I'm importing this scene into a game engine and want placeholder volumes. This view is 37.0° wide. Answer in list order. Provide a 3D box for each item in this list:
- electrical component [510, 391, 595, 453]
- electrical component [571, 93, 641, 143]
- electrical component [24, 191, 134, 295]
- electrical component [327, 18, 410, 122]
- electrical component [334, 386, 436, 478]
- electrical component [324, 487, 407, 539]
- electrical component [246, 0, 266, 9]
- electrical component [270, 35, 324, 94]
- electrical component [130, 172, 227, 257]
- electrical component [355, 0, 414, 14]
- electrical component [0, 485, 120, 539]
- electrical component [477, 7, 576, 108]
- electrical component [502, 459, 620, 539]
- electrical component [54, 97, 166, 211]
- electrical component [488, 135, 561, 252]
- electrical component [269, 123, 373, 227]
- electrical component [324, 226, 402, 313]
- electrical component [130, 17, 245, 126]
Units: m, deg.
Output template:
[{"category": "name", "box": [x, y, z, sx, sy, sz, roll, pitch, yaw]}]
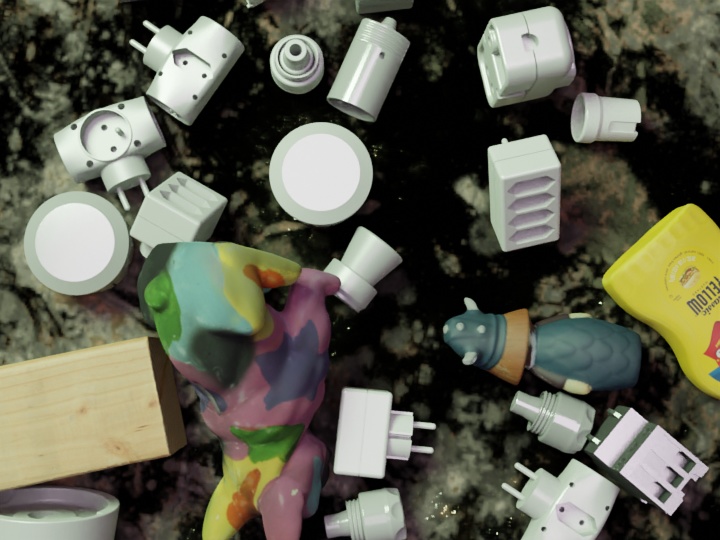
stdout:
[{"category": "electrical component", "box": [0.150, 0.115, 0.848, 0.062, 0.043, 0.043, 24, 85, 2]}, {"category": "electrical component", "box": [0.199, -0.122, 0.871, 0.046, 0.040, 0.040, 2, 85, -7]}, {"category": "electrical component", "box": [-0.218, -0.019, 0.846, 0.080, 0.051, 0.080, 0, 86, -1]}, {"category": "electrical component", "box": [0.009, -0.165, 0.867, 0.043, 0.043, 0.081, 24, 85, 1]}, {"category": "electrical component", "box": [0.021, 0.128, 0.842, 0.077, 0.047, 0.065, 6, 85, -1]}, {"category": "electrical component", "box": [0.004, 0.195, 0.839, 0.062, 0.043, 0.043, -10, 86, -1]}, {"category": "electrical component", "box": [-0.087, -0.272, 0.863, 0.061, 0.061, 0.096, -29, 87, -3]}, {"category": "electrical component", "box": [-0.050, -0.166, 0.856, 0.043, 0.062, 0.043, 0, 85, -2]}, {"category": "electrical component", "box": [-0.149, -0.027, 0.845, 0.047, 0.065, 0.076, 30, 114, 1]}, {"category": "electrical component", "box": [0.018, -0.249, 0.857, 0.047, 0.076, 0.065, -7, 86, -2]}, {"category": "electrical component", "box": [-0.236, 0.203, 0.803, 0.108, 0.108, 0.060, 4, 92, -1]}, {"category": "electrical component", "box": [0.131, -0.166, 0.844, 0.059, 0.095, 0.053, -13, 86, -2]}, {"category": "electrical component", "box": [0.150, 0.182, 0.843, 0.079, 0.043, 0.077, 33, 86, 1]}, {"category": "electrical component", "box": [-0.191, -0.087, 0.855, 0.077, 0.044, 0.079, -24, 87, -3]}, {"category": "electrical component", "box": [0.125, -0.072, 0.852, 0.047, 0.083, 0.075, -13, 48, -2]}, {"category": "electrical component", "box": [-0.031, -0.073, 0.855, 0.080, 0.051, 0.080, 0, 86, -1]}, {"category": "electrical component", "box": [0.000, 0.000, 0.853, 0.045, 0.045, 0.055, 38, 86, 2]}, {"category": "electrical component", "box": [-0.147, -0.169, 0.863, 0.079, 0.043, 0.077, 34, 86, 1]}]
